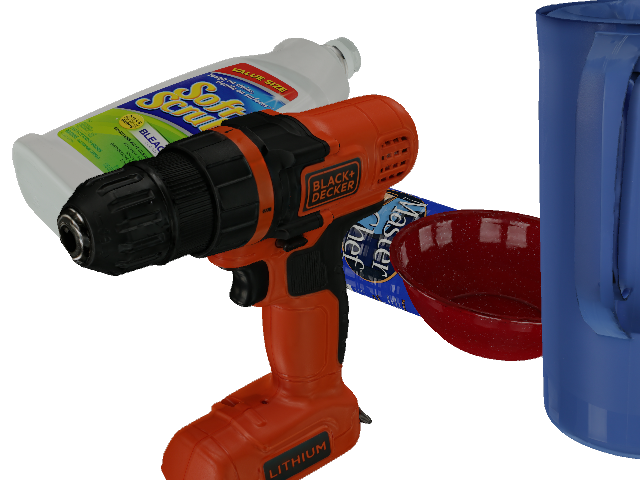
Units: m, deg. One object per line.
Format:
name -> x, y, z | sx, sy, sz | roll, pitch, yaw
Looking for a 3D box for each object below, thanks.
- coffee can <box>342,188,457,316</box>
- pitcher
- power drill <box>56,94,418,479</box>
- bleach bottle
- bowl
coffee can -> 0.059, 0.004, 0.964 | 0.140, 0.103, 0.102 | 20, 8, 22
pitcher -> 0.175, -0.007, 0.572 | 0.149, 0.243, 0.145 | -6, 17, -13
power drill -> -0.033, 0.034, 0.490 | 0.184, 0.188, 0.057 | -20, 38, -38
bleach bottle -> -0.076, -0.080, 0.731 | 0.250, 0.068, 0.103 | -35, 60, -29
bowl -> 0.126, 0.036, 0.746 | 0.162, 0.055, 0.162 | 3, 28, -2
